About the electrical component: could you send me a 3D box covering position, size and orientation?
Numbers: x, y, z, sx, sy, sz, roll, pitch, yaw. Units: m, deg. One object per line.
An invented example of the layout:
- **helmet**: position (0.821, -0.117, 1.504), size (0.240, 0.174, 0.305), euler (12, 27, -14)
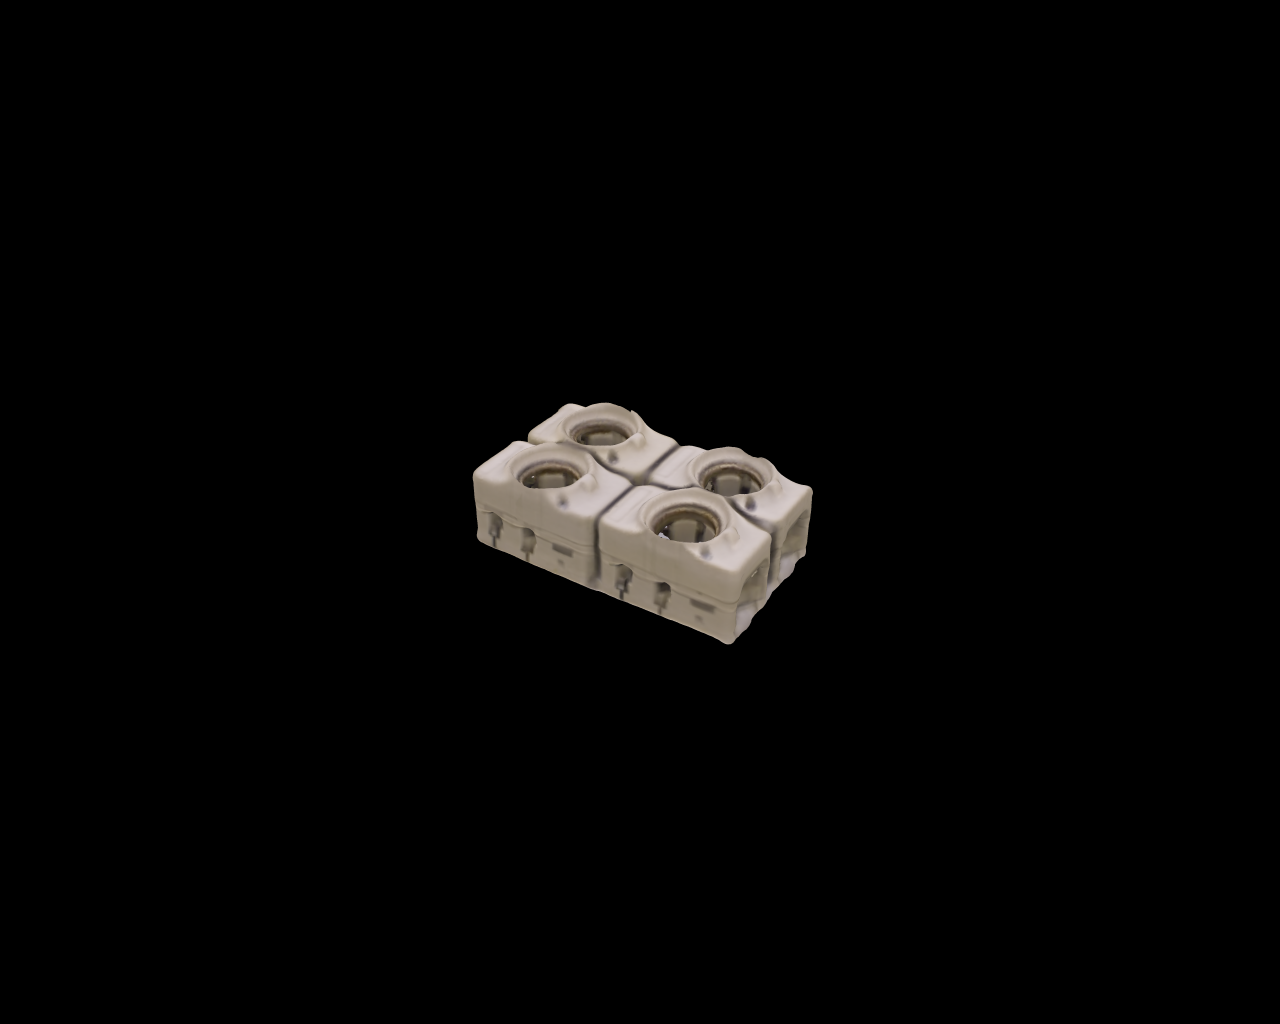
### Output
- **electrical component**: position (0.001, -0.003, 0.650), size (0.186, 0.060, 0.106), euler (21, 41, 26)
